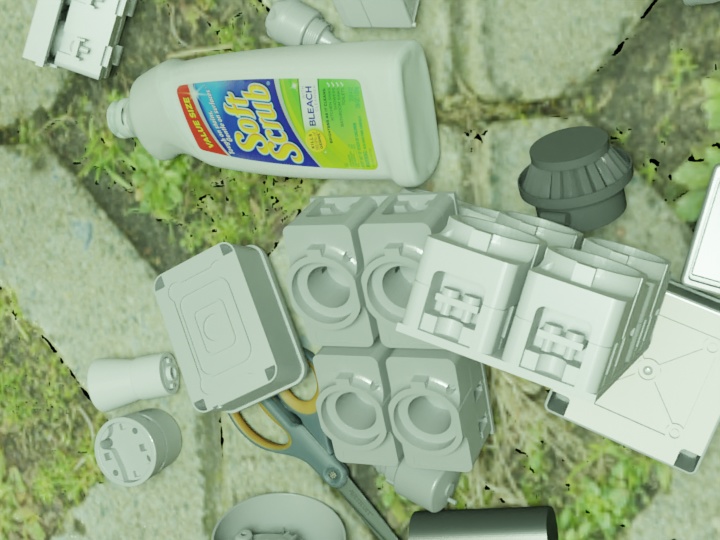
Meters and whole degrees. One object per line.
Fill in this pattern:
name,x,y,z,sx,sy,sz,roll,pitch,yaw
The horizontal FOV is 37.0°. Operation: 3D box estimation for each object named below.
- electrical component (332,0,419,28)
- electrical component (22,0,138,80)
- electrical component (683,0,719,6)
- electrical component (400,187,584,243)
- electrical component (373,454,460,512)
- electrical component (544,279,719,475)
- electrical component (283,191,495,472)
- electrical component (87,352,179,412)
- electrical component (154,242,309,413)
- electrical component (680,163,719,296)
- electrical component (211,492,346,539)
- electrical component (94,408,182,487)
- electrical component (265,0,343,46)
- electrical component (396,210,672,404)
electrical component,0.007,-0.209,0.736,0.061,0.096,0.061,5,68,19
electrical component,-0.206,-0.212,0.823,0.063,0.078,0.121,19,102,-5
electrical component,0.227,-0.203,0.662,0.080,0.080,0.051,-29,80,20
electrical component,0.084,-0.003,0.747,0.138,0.052,0.073,18,102,17
electrical component,0.037,0.146,0.787,0.078,0.040,0.040,23,103,30
electrical component,0.193,0.062,0.713,0.109,0.056,0.108,23,103,16
electrical component,0.021,0.045,0.734,0.105,0.060,0.186,0,116,25
electrical component,-0.178,0.087,0.858,0.065,0.044,0.044,-11,92,16
electrical component,-0.095,0.044,0.804,0.078,0.057,0.113,-26,76,19
electrical component,0.247,-0.029,0.682,0.062,0.061,0.096,17,101,17
electrical component,-0.063,0.216,0.802,0.099,0.099,0.064,15,106,18
electrical component,-0.175,0.139,0.858,0.055,0.047,0.055,2,96,19
electrical component,-0.037,-0.173,0.783,0.061,0.035,0.035,30,105,12
electrical component,0.108,0.012,0.609,0.105,0.186,0.060,20,102,20
